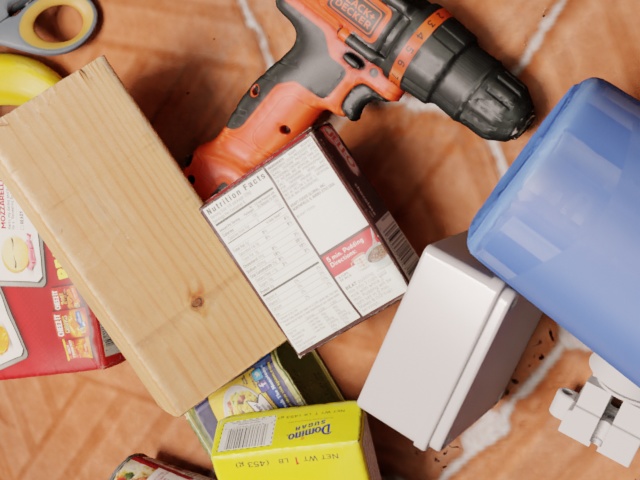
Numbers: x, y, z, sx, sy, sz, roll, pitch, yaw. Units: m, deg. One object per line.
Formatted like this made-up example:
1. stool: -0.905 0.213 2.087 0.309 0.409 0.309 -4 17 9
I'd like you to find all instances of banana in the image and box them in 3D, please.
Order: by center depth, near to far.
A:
1. banana: -0.259 -0.100 0.799 0.198 0.037 0.069 -6 94 27

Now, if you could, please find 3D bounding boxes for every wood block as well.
1. wood block: -0.119 0.000 0.678 0.090 0.090 0.206 -35 97 -15

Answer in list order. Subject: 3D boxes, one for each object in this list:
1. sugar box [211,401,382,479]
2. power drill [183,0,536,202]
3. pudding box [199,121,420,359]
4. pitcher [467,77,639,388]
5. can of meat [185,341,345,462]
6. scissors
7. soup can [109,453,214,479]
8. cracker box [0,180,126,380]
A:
1. sugar box: -0.002 0.186 0.676 0.093 0.048 0.176 -8 117 11
2. power drill: 0.014 -0.072 0.660 0.184 0.057 0.188 41 113 11
3. pudding box: -0.004 0.001 0.634 0.090 0.039 0.113 -32 92 24
4. pitcher: 0.204 0.021 0.519 0.243 0.149 0.145 36 150 4
5. can of meat: -0.030 0.123 0.717 0.084 0.057 0.102 -34 85 25
6. scissors: -0.239 -0.130 0.744 0.096 0.016 0.201 43 86 -7
7. soup can: -0.097 0.199 0.758 0.102 0.068 0.068 14 106 23
8. cracker box: -0.237 0.019 0.792 0.214 0.072 0.164 -9 93 28
